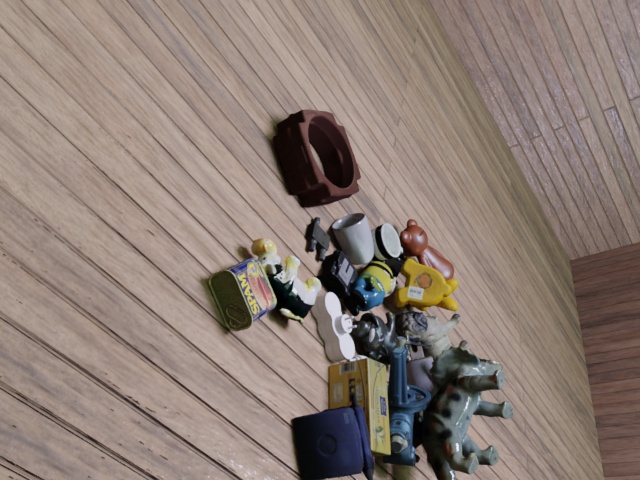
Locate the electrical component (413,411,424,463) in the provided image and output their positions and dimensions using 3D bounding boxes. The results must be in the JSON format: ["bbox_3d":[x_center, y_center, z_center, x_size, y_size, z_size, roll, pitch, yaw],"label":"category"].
[{"bbox_3d":[0.213,0.440,1.191,0.045,0.078,0.102,37,30,1],"label":"electrical component"}]

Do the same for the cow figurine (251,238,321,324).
[{"bbox_3d":[-0.074,0.076,0.970,0.167,0.068,0.098,46,44,-30],"label":"cow figurine"}]

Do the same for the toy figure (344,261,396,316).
[{"bbox_3d":[0.114,0.105,1.216,0.180,0.082,0.089,-25,95,-55],"label":"toy figure"}]

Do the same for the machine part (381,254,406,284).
[{"bbox_3d":[0.181,0.067,1.376,0.084,0.039,0.139,59,35,-7],"label":"machine part"}]

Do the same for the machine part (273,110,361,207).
[{"bbox_3d":[-0.005,-0.179,1.194,0.201,0.087,0.201,-16,86,-56],"label":"machine part"}]

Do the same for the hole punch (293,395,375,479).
[{"bbox_3d":[0.021,0.346,0.919,0.092,0.116,0.142,10,64,-45],"label":"hole punch"}]

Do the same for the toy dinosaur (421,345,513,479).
[{"bbox_3d":[0.284,0.381,1.137,0.131,0.192,0.405,54,56,-24],"label":"toy dinosaur"}]

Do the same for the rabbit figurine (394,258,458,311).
[{"bbox_3d":[0.269,0.126,1.364,0.173,0.162,0.122,82,12,-68],"label":"rabbit figurine"}]

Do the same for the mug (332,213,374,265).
[{"bbox_3d":[0.085,-0.003,1.243,0.107,0.081,0.109,70,25,-18],"label":"mug"}]

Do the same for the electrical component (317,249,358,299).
[{"bbox_3d":[0.043,0.064,1.165,0.074,0.048,0.119,57,36,-21],"label":"electrical component"}]

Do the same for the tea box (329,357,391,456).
[{"bbox_3d":[0.074,0.319,1.020,0.068,0.098,0.169,31,50,-43],"label":"tea box"}]

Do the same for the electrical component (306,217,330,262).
[{"bbox_3d":[-0.002,-0.003,1.157,0.063,0.021,0.094,44,40,-35],"label":"electrical component"}]

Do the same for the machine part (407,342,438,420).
[{"bbox_3d":[0.250,0.366,1.275,0.079,0.079,0.243,4,70,-55],"label":"machine part"}]

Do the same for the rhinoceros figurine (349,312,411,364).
[{"bbox_3d":[0.130,0.220,1.192,0.190,0.073,0.112,41,52,-40],"label":"rhinoceros figurine"}]

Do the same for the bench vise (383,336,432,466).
[{"bbox_3d":[0.162,0.324,1.105,0.223,0.129,0.240,-9,100,-65],"label":"bench vise"}]

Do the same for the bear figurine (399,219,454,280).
[{"bbox_3d":[0.270,0.052,1.471,0.196,0.132,0.120,43,36,-7],"label":"bear figurine"}]

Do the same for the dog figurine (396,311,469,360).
[{"bbox_3d":[0.270,0.264,1.360,0.190,0.121,0.172,2,67,-41],"label":"dog figurine"}]
